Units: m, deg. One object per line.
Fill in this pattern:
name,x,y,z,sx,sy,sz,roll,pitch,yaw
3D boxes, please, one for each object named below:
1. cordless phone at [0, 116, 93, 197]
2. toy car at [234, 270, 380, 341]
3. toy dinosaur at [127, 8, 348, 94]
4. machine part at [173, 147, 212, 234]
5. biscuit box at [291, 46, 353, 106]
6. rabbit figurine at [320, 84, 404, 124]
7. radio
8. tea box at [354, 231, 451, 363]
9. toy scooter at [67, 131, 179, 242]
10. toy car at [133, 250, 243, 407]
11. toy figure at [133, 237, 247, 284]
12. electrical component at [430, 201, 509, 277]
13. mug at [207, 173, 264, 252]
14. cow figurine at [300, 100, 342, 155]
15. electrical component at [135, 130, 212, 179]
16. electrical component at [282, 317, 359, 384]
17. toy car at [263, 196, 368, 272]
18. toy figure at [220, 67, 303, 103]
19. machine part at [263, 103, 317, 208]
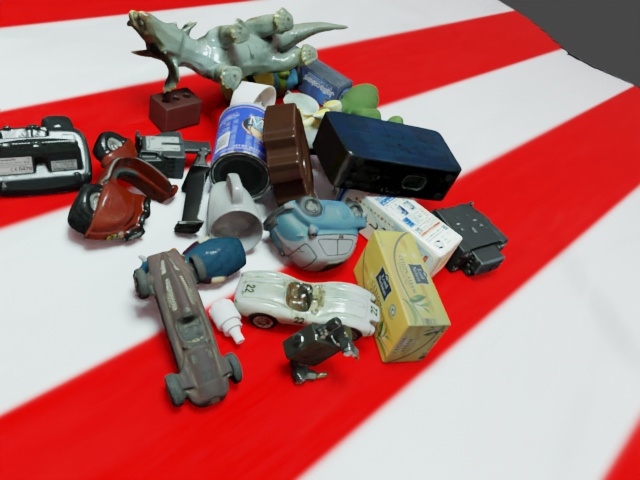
cordless phone,-0.434,-0.148,0.817,0.146,0.088,0.184,-9,40,-27
toy car,-0.017,0.088,0.736,0.202,0.056,0.073,9,45,-2
toy dinosaur,-0.144,-0.345,0.974,0.192,0.131,0.405,17,28,41
machine part,-0.194,-0.071,0.825,0.039,0.084,0.139,19,51,-26
biscuit box,-0.026,-0.360,1.175,0.203,0.059,0.063,37,44,16
rabbit figurine,0.075,-0.224,1.044,0.159,0.121,0.170,-7,62,2
radio,0.114,-0.138,0.896,0.229,0.073,0.131,4,43,-23
tea box,0.112,0.079,0.775,0.068,0.098,0.170,3,45,-19
toy scooter,-0.278,-0.066,0.784,0.135,0.075,0.184,27,50,-31
toy car,-0.162,0.101,0.653,0.089,0.053,0.202,-14,72,-26
toy figure,-0.178,0.037,0.735,0.154,0.057,0.064,-16,49,-26
electrical component,0.255,0.000,0.934,0.115,0.058,0.134,-15,54,-29
mug,-0.136,-0.051,0.807,0.081,0.109,0.107,-8,38,-16
cow figurine,-0.031,-0.189,0.980,0.168,0.098,0.068,-4,32,30
electrical component,-0.244,-0.142,0.889,0.119,0.047,0.075,-4,50,-24
electrical component,0.001,0.139,0.672,0.078,0.102,0.045,35,29,-53
toy car,-0.002,-0.002,0.819,0.161,0.109,0.103,2,69,-34
toy figure,-0.117,-0.323,1.090,0.180,0.082,0.089,-11,50,-32
machine part,-0.046,-0.131,0.867,0.056,0.179,0.179,-9,46,6
